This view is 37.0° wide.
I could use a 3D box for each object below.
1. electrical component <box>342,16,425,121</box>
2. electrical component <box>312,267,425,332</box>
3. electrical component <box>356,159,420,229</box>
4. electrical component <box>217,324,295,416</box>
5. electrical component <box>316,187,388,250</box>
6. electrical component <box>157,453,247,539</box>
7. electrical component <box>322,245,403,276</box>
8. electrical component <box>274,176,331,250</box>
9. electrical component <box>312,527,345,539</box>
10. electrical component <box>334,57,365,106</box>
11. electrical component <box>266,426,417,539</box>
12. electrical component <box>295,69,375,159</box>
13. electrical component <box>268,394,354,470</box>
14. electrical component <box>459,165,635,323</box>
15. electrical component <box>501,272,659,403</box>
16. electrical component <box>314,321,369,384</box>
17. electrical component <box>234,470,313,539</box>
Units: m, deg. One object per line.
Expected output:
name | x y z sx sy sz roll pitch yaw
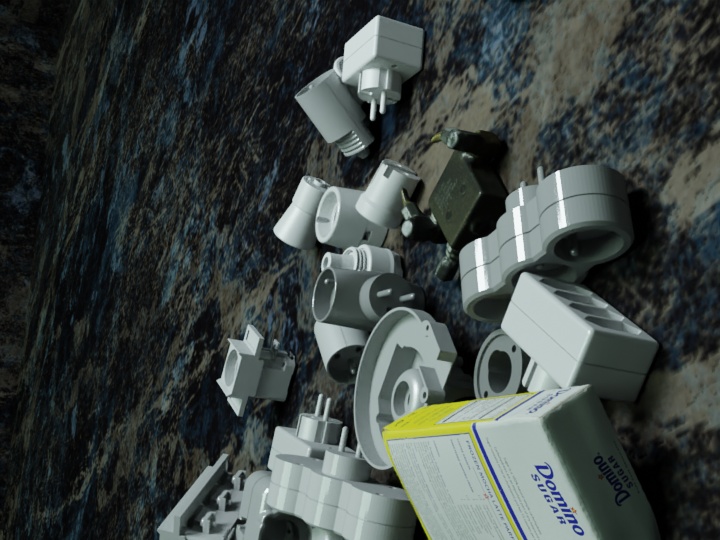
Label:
electrical component | 0.018 -0.168 0.930 0.066 0.047 0.076 -24 58 62
electrical component | 0.014 0.023 0.816 0.079 0.077 0.043 -18 63 63
electrical component | 0.024 -0.063 0.882 0.046 0.040 0.040 -62 28 19
electrical component | -0.100 0.100 1.051 0.042 0.064 0.081 40 115 64
electrical component | -0.008 -0.043 0.931 0.055 0.047 0.055 -40 45 55
electrical component | -0.137 0.237 1.007 0.121 0.063 0.078 -51 -31 -68
electrical component | 0.000 0.000 0.876 0.043 0.062 0.043 -40 44 54
electrical component | -0.051 -0.058 1.044 0.065 0.044 0.044 -64 28 20
electrical component | -0.009 0.234 0.814 0.079 0.043 0.077 -33 50 58
electrical component | -0.013 -0.161 1.007 0.065 0.044 0.044 118 152 -42
electrical component | -0.011 0.155 0.806 0.138 0.052 0.073 9 88 46
electrical component | -0.018 -0.135 0.969 0.043 0.081 0.043 -33 17 11
electrical component | -0.037 0.144 0.912 0.083 0.047 0.075 11 89 66
electrical component | 0.109 -0.027 0.659 0.138 0.052 0.073 -44 41 52
electrical component | 0.116 0.054 0.613 0.083 0.047 0.075 50 125 61
electrical component | -0.016 0.054 0.910 0.043 0.043 0.081 -64 28 29
electrical component | -0.074 0.230 0.946 0.059 0.054 0.095 5 84 66
